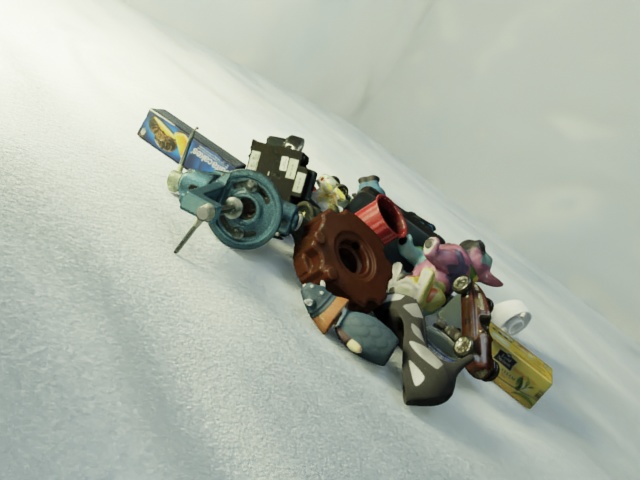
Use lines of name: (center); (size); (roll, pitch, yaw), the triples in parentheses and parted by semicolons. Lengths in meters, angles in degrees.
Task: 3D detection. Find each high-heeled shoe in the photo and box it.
high-heeled shoe: (0.112, 0.158, 0.801); (0.145, 0.086, 0.249); (-18, 27, -31)

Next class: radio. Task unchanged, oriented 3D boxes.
radio: (0.144, -0.004, 1.137); (0.230, 0.131, 0.073); (36, 20, 2)

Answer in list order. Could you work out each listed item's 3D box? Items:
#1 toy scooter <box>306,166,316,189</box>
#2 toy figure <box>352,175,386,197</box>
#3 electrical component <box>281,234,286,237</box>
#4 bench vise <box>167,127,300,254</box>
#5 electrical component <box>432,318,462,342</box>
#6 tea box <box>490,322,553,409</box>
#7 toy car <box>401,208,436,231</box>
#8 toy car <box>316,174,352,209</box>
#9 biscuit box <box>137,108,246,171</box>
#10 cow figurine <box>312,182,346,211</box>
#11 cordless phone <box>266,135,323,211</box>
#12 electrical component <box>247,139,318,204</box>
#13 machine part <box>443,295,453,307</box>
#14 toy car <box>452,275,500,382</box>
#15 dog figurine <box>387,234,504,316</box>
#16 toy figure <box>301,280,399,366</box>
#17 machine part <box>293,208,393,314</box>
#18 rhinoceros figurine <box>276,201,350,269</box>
toy scooter: (-0.067, -0.152, 1.250); (0.135, 0.075, 0.184); (29, 18, -46)
toy figure: (0.119, -0.060, 1.236); (0.089, 0.082, 0.180); (1, 78, -51)
electrical component: (-0.078, -0.039, 0.980); (0.102, 0.045, 0.078); (18, 25, -43)
bench vise: (-0.147, -0.060, 0.793); (0.224, 0.128, 0.240); (31, 13, 4)
electrical component: (0.240, 0.178, 0.951); (0.094, 0.021, 0.063); (42, -19, 12)
tea box: (0.340, 0.220, 0.998); (0.170, 0.068, 0.098); (40, 18, 17)
toy car: (0.227, -0.017, 1.380); (0.109, 0.103, 0.161); (36, 12, 19)
toy car: (0.069, -0.088, 1.322); (0.201, 0.056, 0.074); (43, 6, -33)
biscuit box: (-0.240, -0.168, 1.012); (0.203, 0.059, 0.063); (34, 15, 3)
cow figurine: (0.022, -0.025, 1.075); (0.068, 0.098, 0.167); (19, 42, -51)
cordless phone: (-0.045, -0.117, 1.075); (0.088, 0.146, 0.184); (3, 31, -47)
electrical component: (-0.076, -0.117, 1.016); (0.134, 0.114, 0.058); (18, 3, 10)
machine part: (0.305, 0.143, 1.199); (0.139, 0.039, 0.084); (24, 14, -24)
toy car: (0.267, 0.142, 0.910); (0.089, 0.053, 0.202); (42, 39, -23)
dog figurine: (0.250, 0.076, 1.034); (0.219, 0.191, 0.109); (21, -12, -31)
toy figure: (0.035, 0.115, 0.747); (0.155, 0.057, 0.064); (33, 11, 14)
machine part: (0.042, 0.034, 0.853); (0.179, 0.056, 0.179); (25, 48, -32)
rhinoceros figurine: (-0.002, -0.003, 0.941); (0.073, 0.112, 0.190); (-11, -41, 46)
